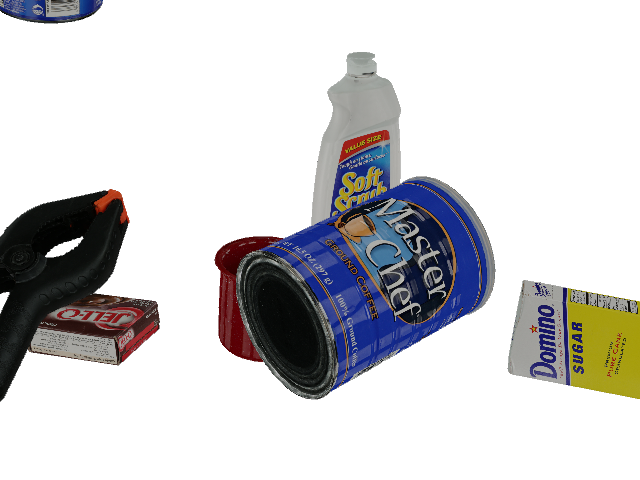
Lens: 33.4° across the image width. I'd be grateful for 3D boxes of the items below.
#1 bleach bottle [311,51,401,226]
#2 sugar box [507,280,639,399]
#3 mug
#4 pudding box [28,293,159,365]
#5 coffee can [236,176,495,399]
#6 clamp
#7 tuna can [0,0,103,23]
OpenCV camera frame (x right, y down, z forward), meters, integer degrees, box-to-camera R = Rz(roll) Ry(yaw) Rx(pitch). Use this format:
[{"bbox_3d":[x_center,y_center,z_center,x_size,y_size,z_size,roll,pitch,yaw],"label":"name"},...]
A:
[{"bbox_3d":[0.034,-0.075,1.141,0.102,0.251,0.068,-3,24,-5],"label":"bleach bottle"},{"bbox_3d":[0.281,0.102,1.062,0.176,0.093,0.048,9,22,8],"label":"sugar box"},{"bbox_3d":[-0.038,0.056,0.928,0.117,0.081,0.093,21,30,29],"label":"mug"},{"bbox_3d":[-0.241,0.091,1.130,0.114,0.039,0.090,4,21,20],"label":"pudding box"},{"bbox_3d":[0.030,0.029,0.705,0.140,0.103,0.103,-25,14,-31],"label":"coffee can"},{"bbox_3d":[-0.199,0.022,0.682,0.120,0.039,0.171,29,53,17],"label":"clamp"},{"bbox_3d":[-0.206,-0.196,0.803,0.086,0.034,0.086,6,36,-4],"label":"tuna can"}]
